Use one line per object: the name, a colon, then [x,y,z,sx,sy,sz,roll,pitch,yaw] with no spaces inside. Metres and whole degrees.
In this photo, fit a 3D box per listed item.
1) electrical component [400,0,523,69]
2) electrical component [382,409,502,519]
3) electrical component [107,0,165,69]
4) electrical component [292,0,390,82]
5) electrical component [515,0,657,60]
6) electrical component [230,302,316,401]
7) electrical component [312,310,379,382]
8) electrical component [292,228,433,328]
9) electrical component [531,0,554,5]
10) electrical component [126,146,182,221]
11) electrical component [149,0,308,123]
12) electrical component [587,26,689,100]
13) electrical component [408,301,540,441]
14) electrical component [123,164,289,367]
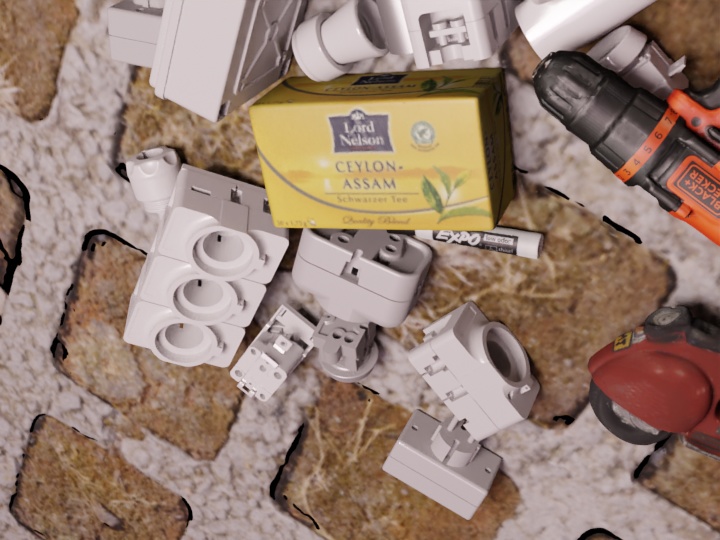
electrical component: [0.064,-0.168,0.666,0.050,0.089,0.055,-4,117,27]
electrical component: [0.074,0.146,0.874,0.083,0.047,0.075,30,126,6]
electrical component: [-0.143,-0.191,0.764,0.047,0.065,0.076,14,123,17]
electrical component: [-0.013,-0.158,0.736,0.055,0.045,0.045,-19,109,33]
electrical component: [0.130,-0.179,0.657,0.077,0.044,0.079,-30,90,25]
electrical component: [-0.072,0.070,0.887,0.042,0.063,0.081,39,127,0]
electrical component: [-0.010,0.057,0.854,0.048,0.066,0.055,16,143,17]
electrical component: [0.000,0.000,0.818,0.095,0.053,0.059,24,126,10]
electrical component: [0.131,-0.195,0.600,0.096,0.061,0.061,-17,90,17]
electrical component: [-0.159,-0.064,0.861,0.043,0.043,0.062,-1,119,25]
electrical component: [-0.082,-0.170,0.720,0.056,0.108,0.108,28,126,10]
electrical component: [0.170,-0.119,0.675,0.055,0.048,0.066,45,127,-14]
electrical component: [0.091,0.076,0.823,0.056,0.050,0.089,-34,101,36]
electrical component: [-0.123,0.003,0.852,0.089,0.061,0.150,17,128,-16]
